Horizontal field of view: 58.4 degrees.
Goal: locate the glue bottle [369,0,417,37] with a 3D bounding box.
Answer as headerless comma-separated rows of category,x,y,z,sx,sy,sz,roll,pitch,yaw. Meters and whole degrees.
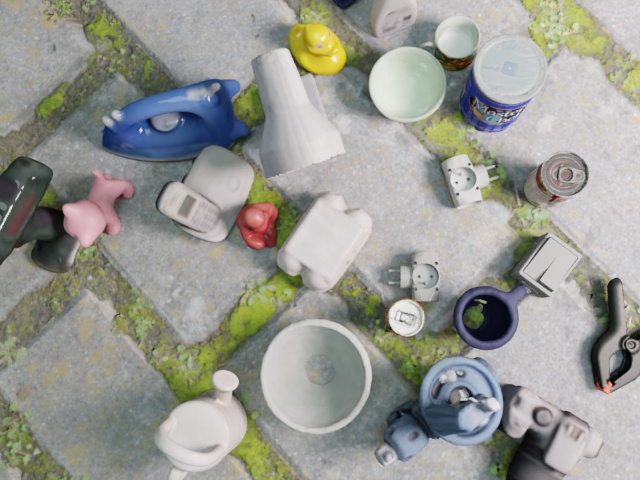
glue bottle,0.115,-0.377,0.885,0.078,0.173,0.037,-18,82,3

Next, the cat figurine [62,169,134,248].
cat figurine,-0.363,-0.051,0.914,0.067,0.118,0.128,14,84,7

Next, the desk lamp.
desk lamp,-0.042,-0.179,0.854,0.118,0.213,0.203,-19,82,3

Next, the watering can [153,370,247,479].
watering can,-0.173,0.271,0.821,0.101,0.194,0.173,6,84,6

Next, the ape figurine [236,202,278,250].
ape figurine,-0.100,-0.028,0.902,0.076,0.092,0.078,39,88,8

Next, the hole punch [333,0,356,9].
hole punch,0.044,-0.462,0.943,0.101,0.091,0.108,-37,81,0

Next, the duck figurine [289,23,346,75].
duck figurine,-0.007,-0.324,0.933,0.104,0.086,0.077,36,87,8

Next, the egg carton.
egg carton,0.008,0.003,0.901,0.107,0.069,0.150,33,87,8

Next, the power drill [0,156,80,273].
power drill,-0.452,-0.005,0.870,0.075,0.208,0.230,20,85,7

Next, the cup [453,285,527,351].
cup,0.250,0.107,0.855,0.118,0.095,0.091,-38,81,0

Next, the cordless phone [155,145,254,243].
cordless phone,-0.177,-0.079,0.868,0.094,0.185,0.148,22,85,7

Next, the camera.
camera,0.313,0.300,0.824,0.143,0.101,0.137,30,86,8

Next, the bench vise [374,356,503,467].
bench vise,0.174,0.252,0.781,0.121,0.220,0.207,35,87,8

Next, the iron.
iron,-0.252,-0.194,0.910,0.258,0.141,0.118,-13,82,3

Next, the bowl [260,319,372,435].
bowl,-0.004,0.204,0.875,0.167,0.075,0.167,-1,83,5
